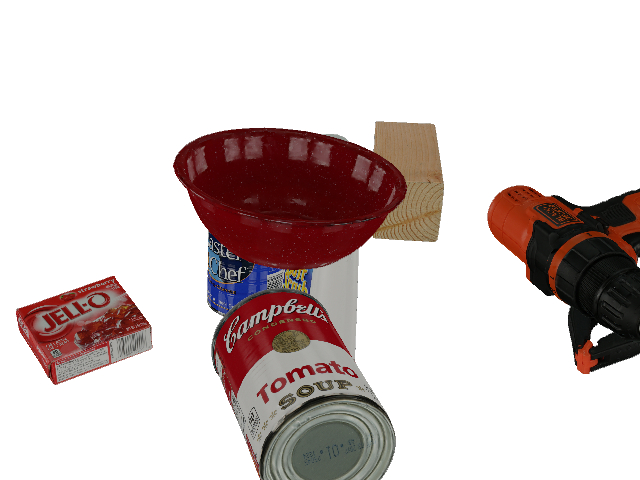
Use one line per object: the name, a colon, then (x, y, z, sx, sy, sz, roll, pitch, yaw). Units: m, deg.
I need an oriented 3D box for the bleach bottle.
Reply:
bleach bottle: (0.000, 0.017, 1.008, 0.068, 0.251, 0.103, -7, 30, -20)

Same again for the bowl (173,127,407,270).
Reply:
bowl: (-0.023, -0.025, 0.745, 0.162, 0.055, 0.162, 6, 26, -3)

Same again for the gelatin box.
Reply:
gelatin box: (-0.192, 0.071, 0.869, 0.089, 0.030, 0.073, -19, 43, -27)

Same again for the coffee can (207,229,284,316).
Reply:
coffee can: (-0.086, 0.011, 1.290, 0.103, 0.140, 0.103, 2, 26, -1)

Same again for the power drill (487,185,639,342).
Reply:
power drill: (0.233, 0.000, 0.731, 0.187, 0.057, 0.185, -10, 29, -18)

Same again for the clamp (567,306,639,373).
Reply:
clamp: (0.276, 0.052, 0.993, 0.171, 0.039, 0.120, -36, 41, -27)

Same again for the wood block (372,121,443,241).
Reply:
wood block: (0.120, -0.087, 1.504, 0.091, 0.090, 0.206, 3, 29, 0)

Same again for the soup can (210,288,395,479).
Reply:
soup can: (-0.011, 0.078, 0.534, 0.068, 0.068, 0.102, 0, 27, -20)
